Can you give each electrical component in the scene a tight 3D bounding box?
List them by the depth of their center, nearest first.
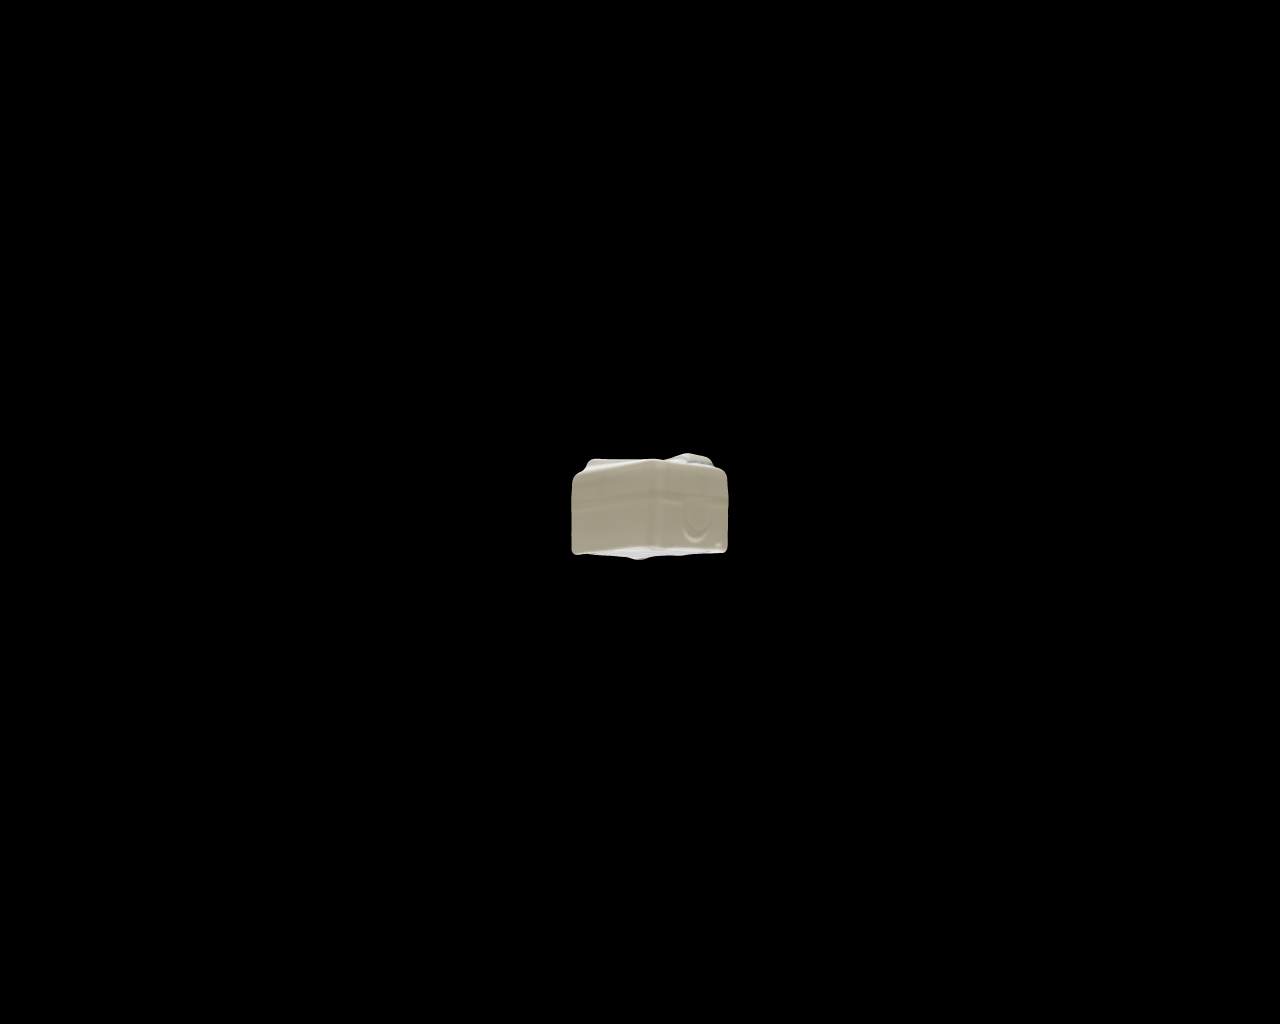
[{"bbox_3d":[0.001,-0.003,0.650,0.062,0.061,0.096,6,-9,-43],"label":"electrical component"}]
